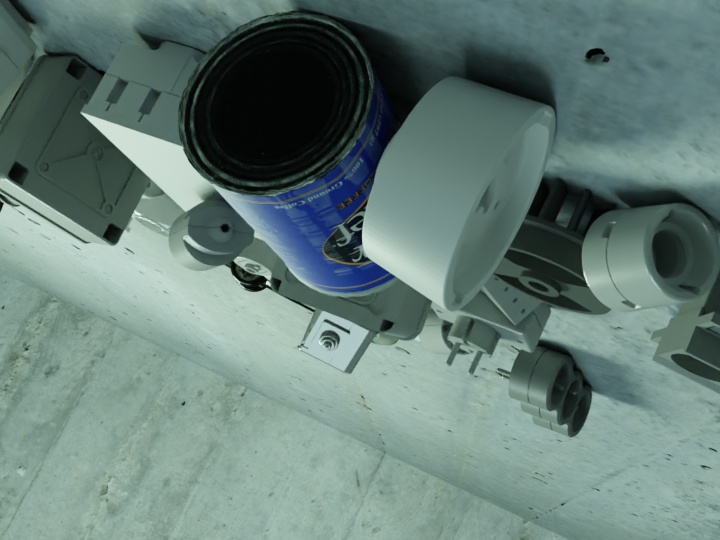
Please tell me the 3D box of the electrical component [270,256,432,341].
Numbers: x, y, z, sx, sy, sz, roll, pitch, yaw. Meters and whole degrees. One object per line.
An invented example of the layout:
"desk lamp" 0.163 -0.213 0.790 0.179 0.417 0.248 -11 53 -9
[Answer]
"electrical component" 0.000 0.000 0.807 0.113 0.078 0.057 20 180 26

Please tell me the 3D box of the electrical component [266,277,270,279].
"electrical component" -0.061 -0.009 0.979 0.045 0.045 0.055 34 165 -31

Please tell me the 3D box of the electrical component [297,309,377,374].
"electrical component" -0.010 0.044 0.949 0.061 0.096 0.061 27 127 -5

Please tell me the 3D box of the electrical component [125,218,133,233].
"electrical component" -0.268 -0.086 1.064 0.100 0.048 0.099 23 167 13

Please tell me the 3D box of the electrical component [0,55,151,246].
"electrical component" -0.214 -0.089 0.815 0.056 0.108 0.109 9 159 46

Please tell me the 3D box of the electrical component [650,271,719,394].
"electrical component" 0.233 0.046 0.585 0.121 0.063 0.078 26 167 -2

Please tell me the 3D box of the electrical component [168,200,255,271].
"electrical component" -0.098 -0.023 0.707 0.043 0.043 0.081 30 167 -16

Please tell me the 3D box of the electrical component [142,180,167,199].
"electrical component" -0.197 -0.085 0.945 0.043 0.043 0.081 34 165 -32

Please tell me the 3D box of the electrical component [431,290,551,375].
"electrical component" 0.091 0.043 0.819 0.083 0.075 0.047 20 166 24

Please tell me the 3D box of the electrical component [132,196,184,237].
"electrical component" -0.187 -0.056 1.041 0.077 0.044 0.079 25 167 4

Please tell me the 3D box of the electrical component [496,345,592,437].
"electrical component" 0.161 0.106 0.989 0.074 0.052 0.138 18 165 30

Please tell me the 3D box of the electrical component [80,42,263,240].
"electrical component" -0.101 -0.084 0.720 0.089 0.061 0.150 20 166 25

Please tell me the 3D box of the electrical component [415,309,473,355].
"electrical component" 0.076 0.054 0.969 0.043 0.043 0.081 30 167 -16

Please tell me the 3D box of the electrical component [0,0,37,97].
"electrical component" -0.282 -0.171 0.744 0.096 0.061 0.061 31 169 17

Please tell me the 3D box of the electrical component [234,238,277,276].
"electrical component" -0.077 -0.028 0.878 0.044 0.065 0.044 20 163 6

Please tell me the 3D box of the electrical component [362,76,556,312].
"electrical component" 0.042 -0.041 0.520 0.060 0.108 0.108 28 168 18

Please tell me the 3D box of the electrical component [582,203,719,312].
"electrical component" 0.151 -0.007 0.555 0.055 0.055 0.047 31 163 -20
